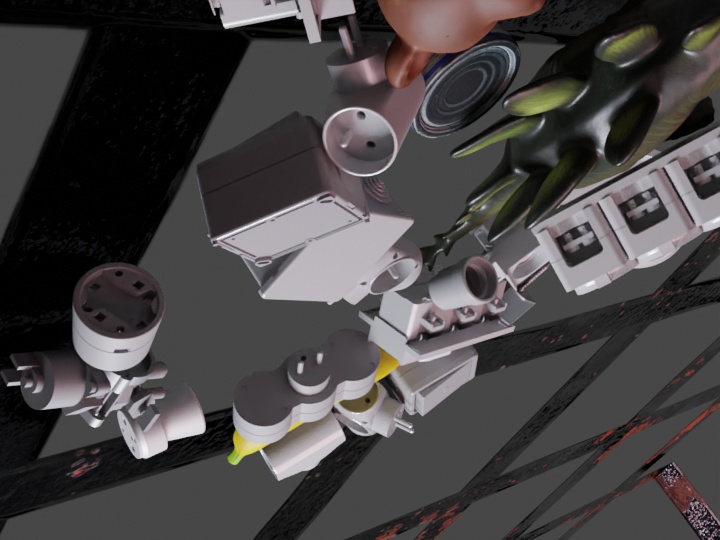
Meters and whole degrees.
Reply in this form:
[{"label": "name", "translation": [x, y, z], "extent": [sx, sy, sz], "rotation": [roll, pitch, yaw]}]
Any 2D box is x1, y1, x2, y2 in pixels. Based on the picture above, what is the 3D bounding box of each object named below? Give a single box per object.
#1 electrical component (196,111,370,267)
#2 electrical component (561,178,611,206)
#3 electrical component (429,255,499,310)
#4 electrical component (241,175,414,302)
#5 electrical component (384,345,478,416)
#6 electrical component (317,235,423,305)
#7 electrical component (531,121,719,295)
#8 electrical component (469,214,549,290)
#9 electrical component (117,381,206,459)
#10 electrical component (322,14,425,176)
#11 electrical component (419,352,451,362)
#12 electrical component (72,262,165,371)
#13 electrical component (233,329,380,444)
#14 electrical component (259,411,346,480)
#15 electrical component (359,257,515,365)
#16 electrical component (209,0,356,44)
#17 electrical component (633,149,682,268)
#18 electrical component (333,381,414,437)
[{"label": "electrical component", "translation": [-0.053, -0.047, 0.646], "extent": [0.096, 0.061, 0.062], "rotation": [-21, 160, 18]}, {"label": "electrical component", "translation": [0.185, -0.079, 0.919], "extent": [0.077, 0.043, 0.079], "rotation": [-25, 154, -22]}, {"label": "electrical component", "translation": [0.084, 0.012, 0.885], "extent": [0.040, 0.040, 0.046], "rotation": [-14, 176, -39]}, {"label": "electrical component", "translation": [-0.026, -0.025, 0.738], "extent": [0.099, 0.048, 0.100], "rotation": [-47, 153, 24]}, {"label": "electrical component", "translation": [0.077, 0.095, 1.074], "extent": [0.096, 0.061, 0.061], "rotation": [-29, 155, -13]}, {"label": "electrical component", "translation": [0.000, 0.000, 0.823], "extent": [0.079, 0.044, 0.077], "rotation": [-41, 155, 14]}, {"label": "electrical component", "translation": [0.210, -0.044, 0.777], "extent": [0.150, 0.061, 0.089], "rotation": [-29, 180, 21]}, {"label": "electrical component", "translation": [0.129, -0.025, 0.920], "extent": [0.081, 0.063, 0.042], "rotation": [-37, 152, 3]}, {"label": "electrical component", "translation": [-0.155, 0.117, 0.836], "extent": [0.055, 0.045, 0.045], "rotation": [-22, 153, -26]}, {"label": "electrical component", "translation": [0.004, -0.106, 0.616], "extent": [0.043, 0.077, 0.079], "rotation": [-7, 121, 22]}, {"label": "electrical component", "translation": [0.078, 0.060, 1.025], "extent": [0.062, 0.043, 0.043], "rotation": [-16, 152, -10]}, {"label": "electrical component", "translation": [-0.153, 0.031, 0.672], "extent": [0.055, 0.055, 0.047], "rotation": [-20, 156, -30]}, {"label": "electrical component", "translation": [-0.044, 0.092, 0.923], "extent": [0.138, 0.052, 0.073], "rotation": [-25, 154, -21]}, {"label": "electrical component", "translation": [-0.057, 0.176, 1.072], "extent": [0.077, 0.043, 0.079], "rotation": [-30, 156, -13]}, {"label": "electrical component", "translation": [0.072, 0.034, 0.952], "extent": [0.121, 0.079, 0.063], "rotation": [-13, 126, -41]}, {"label": "electrical component", "translation": [-0.037, -0.140, 0.486], "extent": [0.064, 0.081, 0.042], "rotation": [-10, 134, 7]}, {"label": "electrical component", "translation": [0.251, -0.053, 0.981], "extent": [0.108, 0.108, 0.060], "rotation": [-39, 162, 8]}, {"label": "electrical component", "translation": [0.017, 0.141, 1.064], "extent": [0.044, 0.079, 0.077], "rotation": [-60, 162, -19]}]
